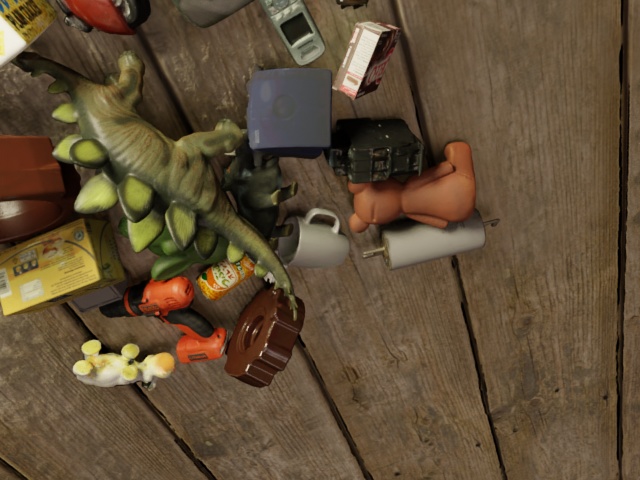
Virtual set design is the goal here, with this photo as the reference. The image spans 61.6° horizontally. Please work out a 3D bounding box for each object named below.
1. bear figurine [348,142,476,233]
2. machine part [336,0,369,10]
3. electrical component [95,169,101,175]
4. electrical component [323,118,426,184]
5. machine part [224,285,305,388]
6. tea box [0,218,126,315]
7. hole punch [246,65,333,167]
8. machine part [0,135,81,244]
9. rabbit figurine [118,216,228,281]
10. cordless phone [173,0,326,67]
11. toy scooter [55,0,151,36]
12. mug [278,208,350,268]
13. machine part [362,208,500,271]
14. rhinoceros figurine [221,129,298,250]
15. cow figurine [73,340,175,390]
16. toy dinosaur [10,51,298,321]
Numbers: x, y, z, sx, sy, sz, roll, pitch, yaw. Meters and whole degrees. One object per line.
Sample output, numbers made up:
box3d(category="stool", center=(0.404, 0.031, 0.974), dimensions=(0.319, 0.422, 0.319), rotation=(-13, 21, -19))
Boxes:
box3d(category="bear figurine", center=(0.145, -0.077, 0.859), dimensions=(0.196, 0.132, 0.120), rotation=(-2, 125, 11))
box3d(category="machine part", center=(0.032, -0.362, 0.674), dimensions=(0.084, 0.039, 0.138), rotation=(-20, 124, -8))
box3d(category="electrical component", center=(-0.297, -0.118, 0.777), dimensions=(0.094, 0.021, 0.063), rotation=(15, 119, -20))
box3d(category="electrical component", center=(0.073, -0.133, 0.788), dimensions=(0.134, 0.115, 0.058), rotation=(-7, 122, -10))
box3d(category="machine part", center=(-0.099, 0.163, 0.915), dimensions=(0.056, 0.179, 0.179), rotation=(30, 113, -23))
box3d(category="tea box", center=(-0.387, 0.040, 0.794), dimensions=(0.170, 0.068, 0.098), rotation=(-18, 83, 11))
box3d(category="hole punch", center=(-0.040, -0.171, 0.726), dimensions=(0.116, 0.092, 0.142), rotation=(1, 91, -17))
box3d(category="machine part", center=(-0.424, -0.056, 0.675), dimensions=(0.201, 0.087, 0.201), rotation=(-11, 170, -43))
box3d(category="rabbit figurine", center=(-0.205, -0.003, 0.820), dimensions=(0.159, 0.121, 0.170), rotation=(-38, 136, 19))
box3d(category="cordless phone", center=(-0.085, -0.284, 0.675), dimensions=(0.147, 0.089, 0.184), rotation=(-29, 129, 8))
box3d(category="toy scooter", center=(-0.289, -0.314, 0.615), dimensions=(0.135, 0.075, 0.183), rotation=(-16, 126, 6))
box3d(category="mug", center=(-0.002, -0.003, 0.888), dimensions=(0.107, 0.081, 0.109), rotation=(11, 116, -31))
box3d(category="machine part", center=(0.191, -0.003, 0.923), dimensions=(0.243, 0.079, 0.079), rotation=(-13, 125, -2))
box3d(category="rhinoceros figurine", center=(-0.096, -0.072, 0.807), dimensions=(0.112, 0.073, 0.190), rotation=(13, 122, 23))
box3d(category="cow figurine", center=(-0.349, 0.236, 0.971), dimensions=(0.167, 0.068, 0.098), rotation=(9, 142, -11))
box3d(category="toy dinosaur", center=(-0.191, -0.079, 0.684), dimensions=(0.471, 0.198, 0.105), rotation=(35, 145, -11))
